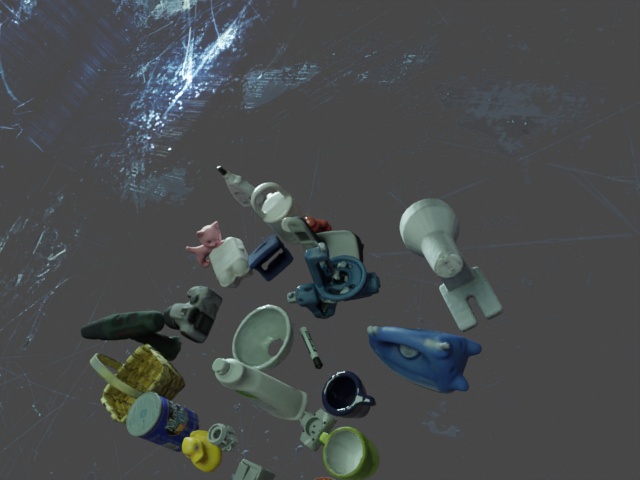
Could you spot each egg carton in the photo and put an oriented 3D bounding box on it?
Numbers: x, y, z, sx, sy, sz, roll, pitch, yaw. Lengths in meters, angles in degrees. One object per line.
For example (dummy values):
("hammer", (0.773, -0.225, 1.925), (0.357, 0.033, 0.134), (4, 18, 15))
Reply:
("egg carton", (-0.248, 0.063, 1.605), (0.107, 0.070, 0.150), (-39, 44, 5))

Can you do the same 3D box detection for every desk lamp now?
("desk lamp", (0.260, 0.043, 1.152), (0.118, 0.214, 0.203), (-32, 45, 12))

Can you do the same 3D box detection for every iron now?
("iron", (0.176, 0.211, 1.139), (0.257, 0.142, 0.119), (8, 63, 39))

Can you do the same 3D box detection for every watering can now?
("watering can", (-0.102, -0.076, 1.514), (0.172, 0.195, 0.101), (22, 73, 43))

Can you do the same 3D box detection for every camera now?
("camera", (-0.363, 0.196, 1.566), (0.136, 0.101, 0.143), (1, 59, 36))

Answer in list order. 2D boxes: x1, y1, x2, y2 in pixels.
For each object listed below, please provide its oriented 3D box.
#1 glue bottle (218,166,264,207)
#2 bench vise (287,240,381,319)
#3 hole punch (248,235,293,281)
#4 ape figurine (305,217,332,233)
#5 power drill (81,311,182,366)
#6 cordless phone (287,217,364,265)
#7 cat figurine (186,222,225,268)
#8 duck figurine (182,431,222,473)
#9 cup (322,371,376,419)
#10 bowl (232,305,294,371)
("glue bottle", (-0.244, -0.162, 1.695), (0.078, 0.174, 0.037), (-6, 55, 32))
("bench vise", (0.008, 0.097, 1.288), (0.207, 0.220, 0.121), (-36, 45, 8))
("hole punch", (-0.145, 0.039, 1.533), (0.108, 0.091, 0.100), (-42, 44, 2))
("ape figurine", (-0.012, -0.025, 1.486), (0.078, 0.092, 0.076), (-45, 44, -1))
("power drill", (-0.485, 0.259, 1.528), (0.229, 0.209, 0.075), (-20, 49, 23))
("cordless phone", (0.013, 0.005, 1.378), (0.147, 0.186, 0.094), (-8, 54, 31))
("cat figurine", (-0.330, 0.007, 1.671), (0.127, 0.118, 0.067), (-31, 46, 13))
("duck figurine", (-0.280, 0.475, 1.309), (0.077, 0.086, 0.104), (-43, 44, 0))
("cup", (0.075, 0.326, 1.160), (0.117, 0.095, 0.092), (2, 60, 37))
("bowl", (-0.123, 0.246, 1.376), (0.167, 0.075, 0.167), (-19, 49, 24))
